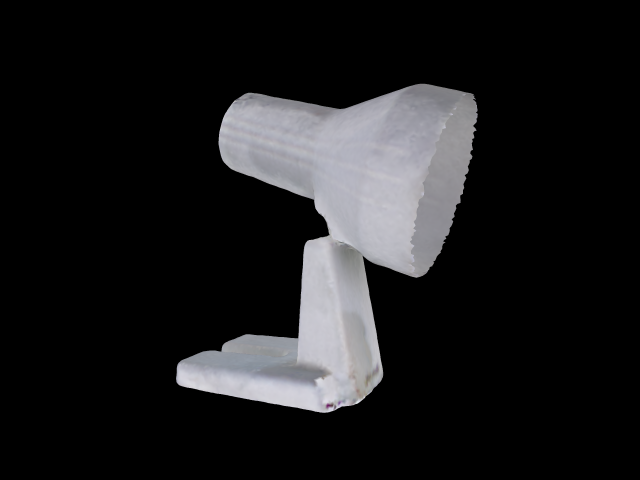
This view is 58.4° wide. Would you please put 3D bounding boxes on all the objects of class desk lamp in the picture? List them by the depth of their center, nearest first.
[{"bbox_3d":[0.004,0.001,0.400,0.202,0.213,0.118,1,4,24],"label":"desk lamp"}]
